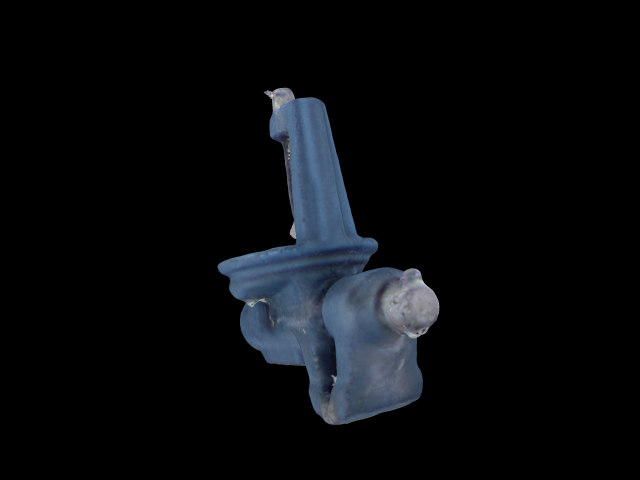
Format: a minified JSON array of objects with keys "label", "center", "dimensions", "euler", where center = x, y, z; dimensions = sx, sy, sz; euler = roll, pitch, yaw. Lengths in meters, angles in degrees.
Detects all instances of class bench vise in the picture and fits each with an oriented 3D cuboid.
[{"label":"bench vise","center":[0.012,0.000,0.409],"dimensions":[0.206,0.220,0.122],"euler":[8,12,40]}]
